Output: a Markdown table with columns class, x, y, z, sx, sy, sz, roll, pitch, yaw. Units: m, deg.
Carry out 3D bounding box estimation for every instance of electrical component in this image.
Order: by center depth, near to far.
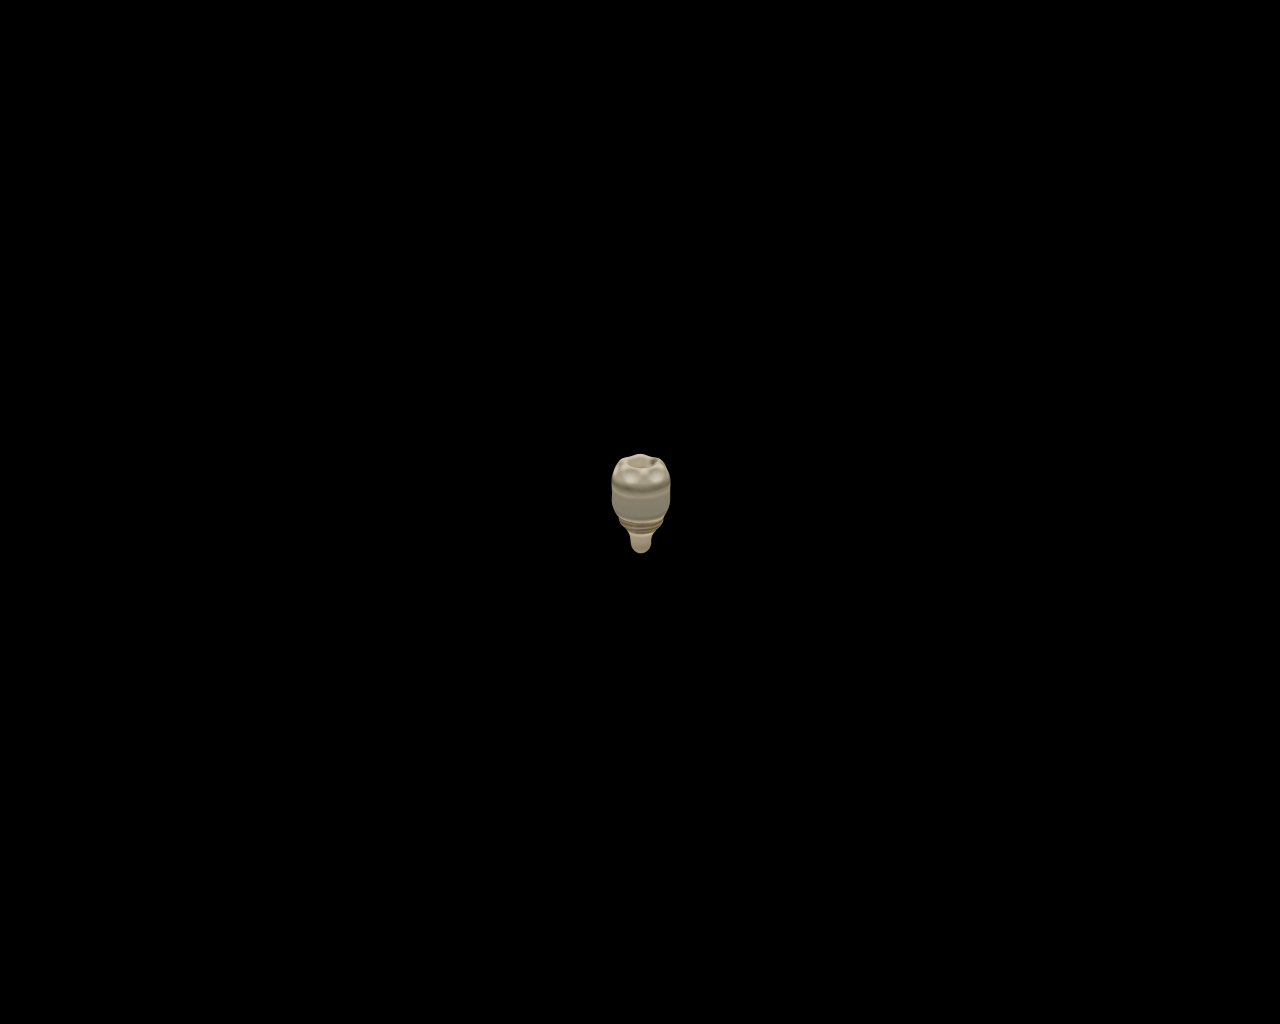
| class | x | y | z | sx | sy | sz | roll | pitch | yaw |
| --- | --- | --- | --- | --- | --- | --- | --- | --- | --- |
| electrical component | 0.001 | -0.003 | 0.650 | 0.035 | 0.061 | 0.035 | 0 | 25 | 0 |
